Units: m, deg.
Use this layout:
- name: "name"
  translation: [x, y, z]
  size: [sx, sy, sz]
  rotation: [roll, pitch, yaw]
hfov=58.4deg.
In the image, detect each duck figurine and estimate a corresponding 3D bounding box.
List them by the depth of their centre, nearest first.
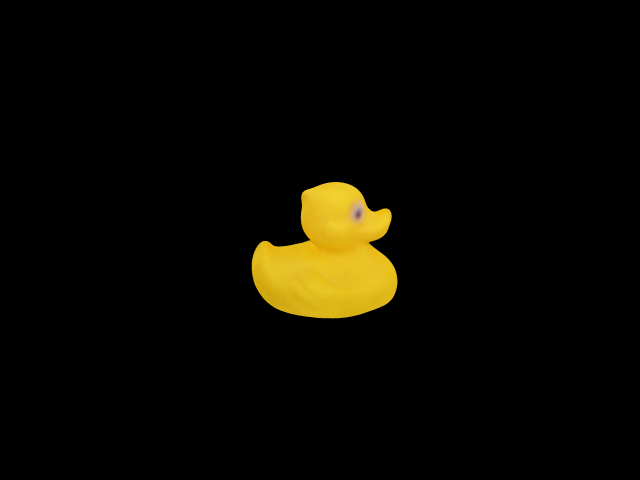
- name: "duck figurine"
  translation: [0.004, 0.001, 0.400]
  size: [0.104, 0.086, 0.077]
  rotation: [-1, 28, -2]
